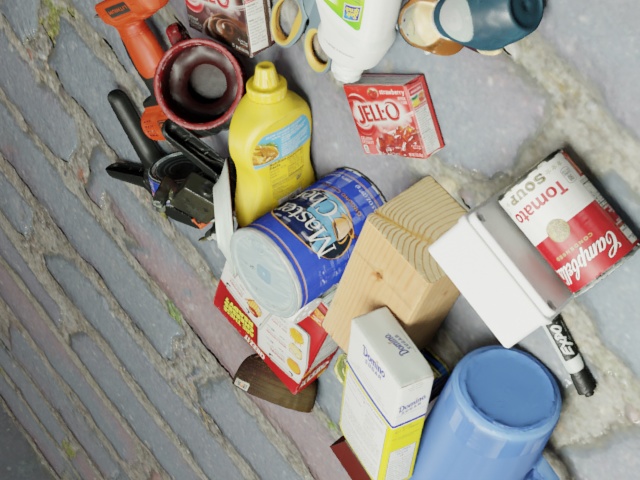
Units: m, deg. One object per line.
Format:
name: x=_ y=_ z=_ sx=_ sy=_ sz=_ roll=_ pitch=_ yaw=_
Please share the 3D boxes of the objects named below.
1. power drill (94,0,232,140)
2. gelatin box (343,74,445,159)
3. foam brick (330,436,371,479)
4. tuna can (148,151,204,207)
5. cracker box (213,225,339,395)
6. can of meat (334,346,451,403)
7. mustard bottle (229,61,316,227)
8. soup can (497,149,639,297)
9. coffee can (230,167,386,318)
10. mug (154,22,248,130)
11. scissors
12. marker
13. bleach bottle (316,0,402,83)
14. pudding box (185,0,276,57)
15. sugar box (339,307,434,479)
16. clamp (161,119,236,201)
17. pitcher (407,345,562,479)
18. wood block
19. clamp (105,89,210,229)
power drill: x=-0.172 y=-0.203 z=1.224 sx=0.185 sy=0.057 sz=0.187 roll=-2 pitch=116 yaw=48
gelatin box: x=0.067 y=-0.115 z=0.990 sx=0.089 sy=0.030 sz=0.073 roll=11 pitch=128 yaw=50
foam brick: x=0.061 y=0.274 z=1.352 sx=0.078 sy=0.052 sz=0.051 roll=55 pitch=150 yaw=2
tuna can: x=-0.167 y=-0.077 z=1.310 sx=0.086 sy=0.086 sz=0.034 roll=26 pitch=137 yaw=41
cracker box: x=-0.039 y=0.067 z=1.279 sx=0.164 sy=0.072 sz=0.214 roll=47 pitch=150 yaw=15
can of meat: x=0.081 y=0.146 z=1.168 sx=0.102 sy=0.083 sz=0.057 roll=44 pitch=148 yaw=19
mustard bottle: x=-0.050 y=-0.100 z=1.108 sx=0.058 sy=0.096 sz=0.192 roll=36 pitch=145 yaw=34
soup can: x=0.200 y=-0.014 z=0.857 sx=0.102 sy=0.068 sz=0.069 roll=52 pitch=150 yaw=7
coffee can: x=-0.007 y=0.001 z=1.099 sx=0.103 sy=0.140 sz=0.103 roll=36 pitch=144 yaw=31
mug: x=-0.127 y=-0.175 z=1.125 sx=0.117 sy=0.093 sz=0.081 roll=58 pitch=-171 yaw=-6
scissors: x=0.006 y=-0.224 z=0.989 sx=0.096 sy=0.016 sz=0.202 roll=54 pitch=150 yaw=1
marker: x=0.220 y=0.091 z=0.978 sx=0.020 sy=0.020 sz=0.121 roll=-16 pitch=106 yaw=59
bleach bottle: x=0.028 y=-0.239 z=0.897 sx=0.103 sy=0.068 sz=0.251 roll=42 pitch=149 yaw=25
pudding box: x=-0.096 y=-0.248 z=1.089 sx=0.114 sy=0.039 sz=0.090 roll=30 pitch=142 yaw=38
sugar box: x=0.062 y=0.158 z=1.046 sx=0.093 sy=0.048 sz=0.176 roll=55 pitch=151 yaw=36
clamp: x=-0.097 y=-0.079 z=1.226 sx=0.120 sy=0.039 sz=0.171 roll=8 pitch=149 yaw=33
pitcher: x=0.167 y=0.222 z=1.085 sx=0.243 sy=0.149 sz=0.145 roll=104 pitch=159 yaw=-48
wood block: x=0.081 y=0.045 z=1.066 sx=0.091 sy=0.090 sz=0.206 roll=47 pitch=149 yaw=17
clamp: x=-0.217 y=-0.095 z=1.413 sx=0.210 sy=0.036 sz=0.165 roll=39 pitch=146 yaw=25
